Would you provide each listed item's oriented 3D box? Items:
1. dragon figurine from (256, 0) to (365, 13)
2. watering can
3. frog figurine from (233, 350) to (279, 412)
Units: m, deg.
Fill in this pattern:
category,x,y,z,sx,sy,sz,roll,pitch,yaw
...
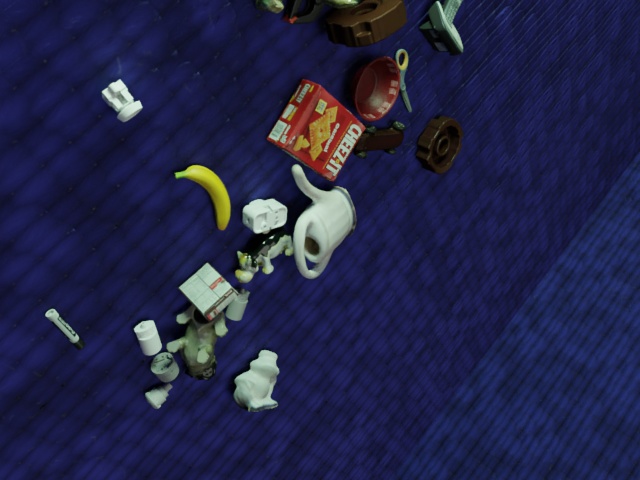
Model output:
category,x,y,z,sx,sy,sz,roll,pitch,yaw
dragon figurine,0.049,-0.527,0.935,0.121,0.408,0.245,16,64,-64
watering can,0.004,-0.065,1.290,0.228,0.104,0.340,-43,141,-44
frog figurine,-0.180,0.395,1.456,0.137,0.121,0.161,9,72,-40
